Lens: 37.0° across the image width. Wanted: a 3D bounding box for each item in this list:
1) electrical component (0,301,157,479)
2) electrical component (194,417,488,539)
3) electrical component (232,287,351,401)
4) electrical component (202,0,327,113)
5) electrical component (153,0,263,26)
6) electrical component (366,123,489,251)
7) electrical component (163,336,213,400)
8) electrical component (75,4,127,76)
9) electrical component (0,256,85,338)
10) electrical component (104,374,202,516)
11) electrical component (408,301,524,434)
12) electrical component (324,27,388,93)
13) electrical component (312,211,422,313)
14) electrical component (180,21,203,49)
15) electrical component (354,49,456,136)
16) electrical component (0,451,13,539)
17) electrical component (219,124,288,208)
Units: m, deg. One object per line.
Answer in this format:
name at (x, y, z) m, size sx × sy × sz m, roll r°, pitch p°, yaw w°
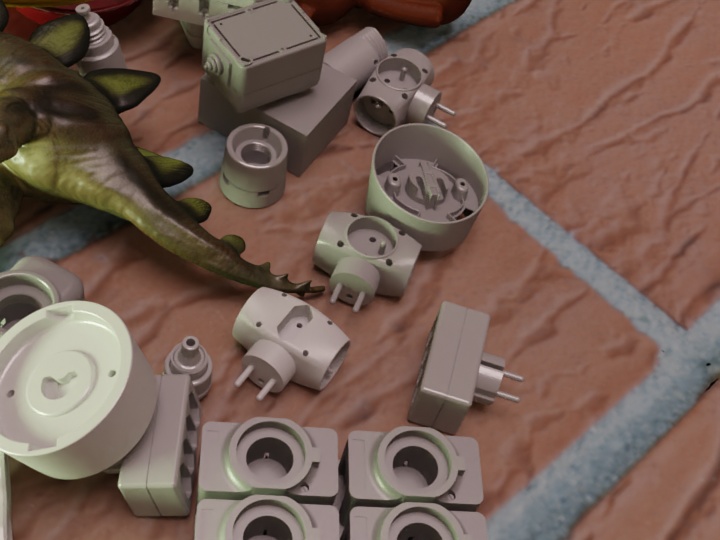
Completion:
electrical component at (-0.182, 0.081, 0.686) m, size 0.108 × 0.060 × 0.108 m, roll -9°, pitch 54°, yaw 13°
electrical component at (-0.014, 0.161, 0.706) m, size 0.186 × 0.060 × 0.105 m, roll 5°, pitch 53°, yaw -9°
electrical component at (-0.060, 0.062, 0.780) m, size 0.077 × 0.043 × 0.079 m, roll 31°, pitch 54°, yaw 11°
electrical component at (-0.084, -0.171, 0.869) m, size 0.096 × 0.061 × 0.061 m, roll -25°, pitch 63°, yaw -27°
electrical component at (-0.119, -0.284, 0.938) m, size 0.089 × 0.061 × 0.150 m, roll 12°, pitch 52°, yaw -3°
electrical component at (0.053, -0.065, 0.881) m, size 0.099 × 0.064 × 0.099 m, roll 9°, pitch 41°, yaw -8°
electrical component at (-0.120, 0.067, 0.752) m, size 0.035 × 0.061 × 0.035 m, roll 6°, pitch 53°, yaw -8°
electrical component at (-0.225, -0.190, 0.914) m, size 0.040 × 0.078 × 0.040 m, roll -3°, pitch 49°, yaw 4°
electrical component at (-0.237, 0.039, 0.750) m, size 0.054 × 0.059 × 0.095 m, roll 27°, pitch 53°, yaw 9°
electrical component at (-0.151, 0.117, 0.719) m, size 0.076 × 0.047 × 0.083 m, roll -2°, pitch 53°, yaw 3°
electrical component at (0.084, 0.078, 0.796) m, size 0.076 × 0.047 × 0.083 m, roll 18°, pitch 52°, yaw 0°
electrical component at (-0.005, -0.188, 0.977) m, size 0.043 × 0.043 × 0.081 m, roll 38°, pitch 56°, yaw 16°
electrical component at (0.000, 0.000, 0.837) m, size 0.077 × 0.044 × 0.079 m, roll 21°, pitch 52°, yaw 4°
electrical component at (-0.136, -0.265, 0.997) m, size 0.078 × 0.057 × 0.113 m, roll -13°, pitch 58°, yaw -20°
electrical component at (0.047, -0.151, 0.960) m, size 0.079 × 0.044 × 0.077 m, roll 29°, pitch 53°, yaw 10°
electrical component at (-0.251, 0.171, 0.654) m, size 0.074 × 0.052 × 0.138 m, roll -5°, pitch 55°, yaw -15°
electrical component at (-0.086, -0.087, 0.882) m, size 0.055 × 0.047 × 0.055 m, roll 6°, pitch 53°, yaw -8°
